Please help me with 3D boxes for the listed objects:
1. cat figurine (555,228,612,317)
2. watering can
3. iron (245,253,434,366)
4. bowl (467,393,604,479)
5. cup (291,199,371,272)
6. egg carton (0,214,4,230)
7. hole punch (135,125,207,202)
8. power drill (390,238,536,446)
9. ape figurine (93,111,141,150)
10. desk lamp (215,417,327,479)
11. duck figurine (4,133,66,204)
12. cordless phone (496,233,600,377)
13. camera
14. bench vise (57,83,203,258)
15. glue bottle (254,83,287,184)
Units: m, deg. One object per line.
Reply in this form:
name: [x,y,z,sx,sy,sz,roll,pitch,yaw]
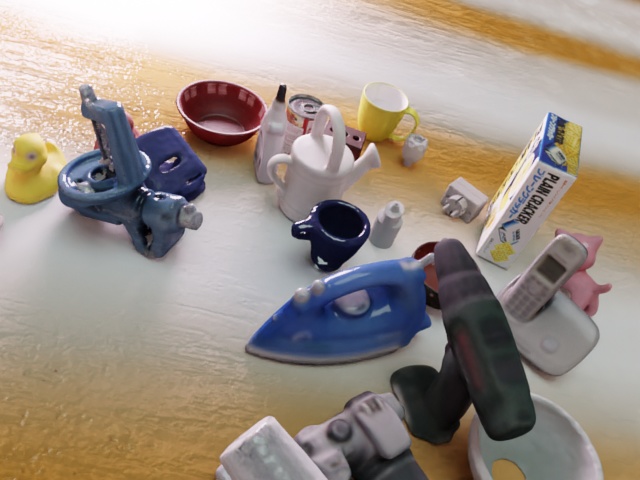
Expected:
cat figurine: [0.422,0.045,0.930,0.067,0.118,0.127,-5,51,-23]
watering can: [0.008,-0.123,0.890,0.173,0.194,0.100,-22,58,-33]
iron: [0.035,0.081,0.748,0.259,0.141,0.118,-10,52,-26]
bowl: [0.245,0.273,0.689,0.167,0.075,0.167,10,46,-10]
cup: [0.008,0.003,0.843,0.118,0.095,0.091,-5,50,-23]
egg carton: [-0.485,-0.020,0.714,0.150,0.069,0.107,14,46,-6]
hole punch: [-0.231,-0.107,0.866,0.101,0.091,0.109,34,47,13]
power drill: [0.160,0.143,0.686,0.076,0.208,0.229,-5,50,-22]
ape figurine: [-0.308,-0.158,0.886,0.078,0.092,0.076,5,47,-14]
desk lamp: [-0.032,0.259,0.510,0.203,0.213,0.118,41,49,19]
duck figurine: [-0.408,-0.115,0.816,0.077,0.086,0.104,19,45,-1]
cordless phone: [0.339,0.091,0.812,0.147,0.185,0.094,43,50,21]
camera: [0.057,0.249,0.628,0.143,0.101,0.136,-18,57,-32]
bench vise: [-0.247,-0.093,0.758,0.207,0.220,0.121,13,46,-7]
glue bottle: [-0.075,-0.177,0.926,0.037,0.173,0.078,2,48,-16]
